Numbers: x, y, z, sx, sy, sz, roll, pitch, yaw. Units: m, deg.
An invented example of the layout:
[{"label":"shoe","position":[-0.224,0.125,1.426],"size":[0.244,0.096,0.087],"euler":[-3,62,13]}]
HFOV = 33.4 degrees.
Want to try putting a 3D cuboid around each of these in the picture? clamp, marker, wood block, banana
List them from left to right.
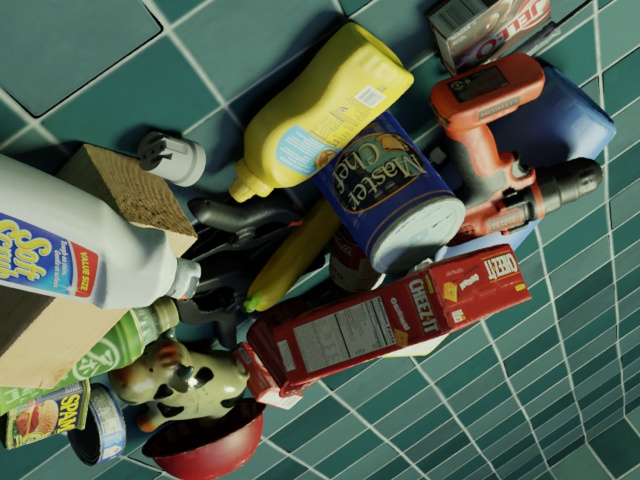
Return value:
[{"label":"wood block","position":[-0.214,0.027,0.904],"size":[0.206,0.090,0.090],"euler":[-44,151,20]},{"label":"clamp","position":[-0.101,0.064,1.149],"size":[0.165,0.036,0.209],"euler":[-47,154,23]},{"label":"clamp","position":[-0.082,-0.017,1.029],"size":[0.171,0.039,0.120],"euler":[-21,167,-35]},{"label":"banana","position":[-0.015,0.006,1.105],"size":[0.197,0.037,0.070],"euler":[-52,-170,-17]},{"label":"marker","position":[0.113,-0.077,1.179],"size":[0.121,0.020,0.020],"euler":[-44,151,18]}]

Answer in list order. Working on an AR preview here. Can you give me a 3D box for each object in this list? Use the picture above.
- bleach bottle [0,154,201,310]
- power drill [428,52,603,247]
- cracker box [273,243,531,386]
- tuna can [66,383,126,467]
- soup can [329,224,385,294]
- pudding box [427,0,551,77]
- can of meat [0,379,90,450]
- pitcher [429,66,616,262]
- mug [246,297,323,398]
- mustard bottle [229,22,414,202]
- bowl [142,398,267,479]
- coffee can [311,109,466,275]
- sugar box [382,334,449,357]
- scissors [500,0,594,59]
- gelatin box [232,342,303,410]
[{"label":"bleach bottle","position":[-0.202,-0.009,0.768],"size":[0.250,0.068,0.103],"euler":[18,127,-24]},{"label":"power drill","position":[0.188,-0.087,1.046],"size":[0.184,0.057,0.187],"euler":[-21,132,-4]},{"label":"cracker box","position":[0.081,0.074,1.096],"size":[0.214,0.072,0.163],"euler":[-24,174,38]},{"label":"tuna can","position":[-0.244,0.199,1.155],"size":[0.033,0.086,0.086],"euler":[-15,147,-37]},{"label":"soup can","position":[0.046,0.006,1.186],"size":[0.068,0.068,0.102],"euler":[-24,152,-19]},{"label":"pudding box","position":[0.159,-0.208,0.993],"size":[0.113,0.039,0.090],"euler":[-34,155,2]},{"label":"can of meat","position":[-0.286,0.163,1.084],"size":[0.083,0.057,0.102],"euler":[-15,147,-29]},{"label":"pitcher","position":[0.210,-0.071,1.192],"size":[0.144,0.149,0.243],"euler":[32,111,-28]},{"label":"mug","position":[-0.033,0.117,1.201],"size":[0.093,0.081,0.117],"euler":[-38,161,3]},{"label":"mustard bottle","position":[-0.011,-0.103,0.954],"size":[0.192,0.058,0.096],"euler":[-43,151,16]},{"label":"bowl","position":[-0.133,0.251,1.305],"size":[0.162,0.055,0.162],"euler":[-20,-172,3]},{"label":"coffee can","position":[0.058,-0.052,1.021],"size":[0.102,0.140,0.103],"euler":[-26,152,-15]},{"label":"sugar box","position":[0.115,0.119,1.472],"size":[0.175,0.048,0.093],"euler":[9,131,-49]},{"label":"scissors","position":[0.206,-0.190,1.026],"size":[0.096,0.016,0.202],"euler":[-36,179,-43]},{"label":"gelatin box","position":[-0.067,0.168,1.316],"size":[0.030,0.073,0.089],"euler":[-41,152,10]}]
